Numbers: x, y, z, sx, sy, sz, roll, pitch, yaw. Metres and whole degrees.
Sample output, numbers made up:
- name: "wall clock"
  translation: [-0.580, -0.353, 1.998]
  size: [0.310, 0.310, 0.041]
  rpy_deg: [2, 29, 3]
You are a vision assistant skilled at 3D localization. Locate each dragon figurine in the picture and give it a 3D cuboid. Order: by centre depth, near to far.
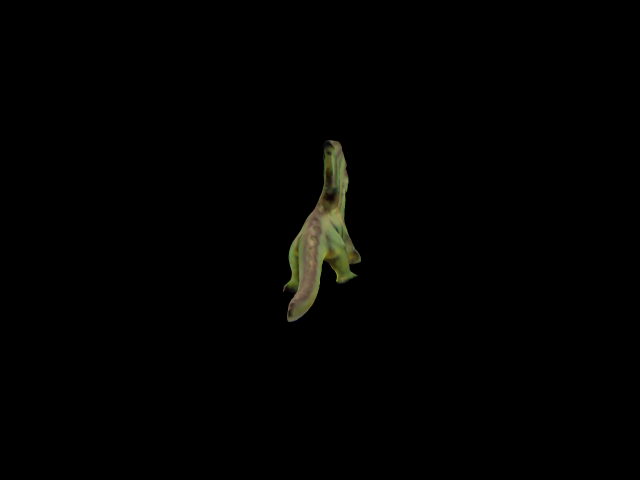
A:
- name: "dragon figurine"
  translation: [0.003, -0.043, 0.850]
  size: [0.122, 0.241, 0.414]
  rpy_deg: [1, 11, 7]
